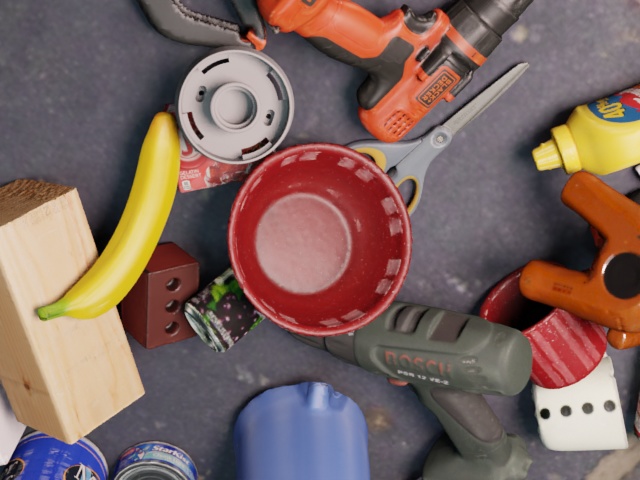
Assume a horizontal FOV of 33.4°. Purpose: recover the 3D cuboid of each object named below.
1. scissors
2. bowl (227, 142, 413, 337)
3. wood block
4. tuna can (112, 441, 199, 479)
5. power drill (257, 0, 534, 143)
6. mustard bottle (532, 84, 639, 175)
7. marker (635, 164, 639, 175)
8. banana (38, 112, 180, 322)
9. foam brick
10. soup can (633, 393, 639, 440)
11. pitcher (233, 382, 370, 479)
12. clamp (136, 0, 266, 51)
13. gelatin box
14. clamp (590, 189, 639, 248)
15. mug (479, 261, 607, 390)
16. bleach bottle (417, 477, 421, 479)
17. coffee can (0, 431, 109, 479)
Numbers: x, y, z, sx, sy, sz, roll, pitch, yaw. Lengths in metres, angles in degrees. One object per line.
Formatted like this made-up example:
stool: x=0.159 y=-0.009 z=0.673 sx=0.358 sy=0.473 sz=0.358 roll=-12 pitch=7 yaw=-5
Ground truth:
scissors: x=0.082 y=-0.092 z=0.916 sx=0.096 sy=0.016 sz=0.202 roll=30 pitch=111 yaw=-12
bowl: x=-0.006 y=0.001 z=0.902 sx=0.162 sy=0.055 sz=0.162 roll=2 pitch=85 yaw=-18
wood block: x=-0.240 y=0.060 z=0.930 sx=0.091 sy=0.090 sz=0.206 roll=10 pitch=123 yaw=42
tuna can: x=-0.165 y=0.245 z=1.062 sx=0.086 sy=0.033 sz=0.086 roll=0 pitch=115 yaw=0
power drill: x=0.059 y=-0.179 z=0.823 sx=0.187 sy=0.057 sz=0.185 roll=31 pitch=111 yaw=-36
mustard bottle: x=0.266 y=-0.098 z=0.868 sx=0.192 sy=0.096 sz=0.058 roll=-20 pitch=112 yaw=10
marker: x=0.327 y=-0.089 z=0.914 sx=0.121 sy=0.020 sz=0.020 roll=-36 pitch=110 yaw=15
banana: x=-0.159 y=-0.009 z=0.888 sx=0.037 sy=0.069 sz=0.198 roll=26 pitch=84 yaw=22
foam brick: x=-0.143 y=0.049 z=0.952 sx=0.052 sy=0.051 sz=0.078 roll=-14 pitch=121 yaw=-34
soup can: x=0.333 y=0.140 z=0.992 sx=0.068 sy=0.068 sz=0.102 roll=2 pitch=114 yaw=-1
pitcher: x=-0.014 y=0.260 z=0.954 sx=0.145 sy=0.243 sz=0.149 roll=-28 pitch=119 yaw=13
clamp: x=-0.133 y=-0.216 z=0.849 sx=0.165 sy=0.036 sz=0.210 roll=-40 pitch=111 yaw=17
gelatin box: x=-0.085 y=-0.085 z=0.913 sx=0.089 sy=0.030 sz=0.073 roll=-9 pitch=114 yaw=4
clamp: x=0.327 y=-0.025 z=0.931 sx=0.171 sy=0.039 sz=0.120 roll=-2 pitch=118 yaw=0
mug: x=0.212 y=0.072 z=0.953 sx=0.117 sy=0.093 sz=0.081 roll=-37 pitch=114 yaw=9
bleach bottle: x=0.057 y=0.296 z=1.070 sx=0.251 sy=0.068 sz=0.102 roll=-38 pitch=109 yaw=14
coffee can: x=-0.264 y=0.261 z=1.012 sx=0.103 sy=0.140 sz=0.103 roll=0 pitch=115 yaw=0
